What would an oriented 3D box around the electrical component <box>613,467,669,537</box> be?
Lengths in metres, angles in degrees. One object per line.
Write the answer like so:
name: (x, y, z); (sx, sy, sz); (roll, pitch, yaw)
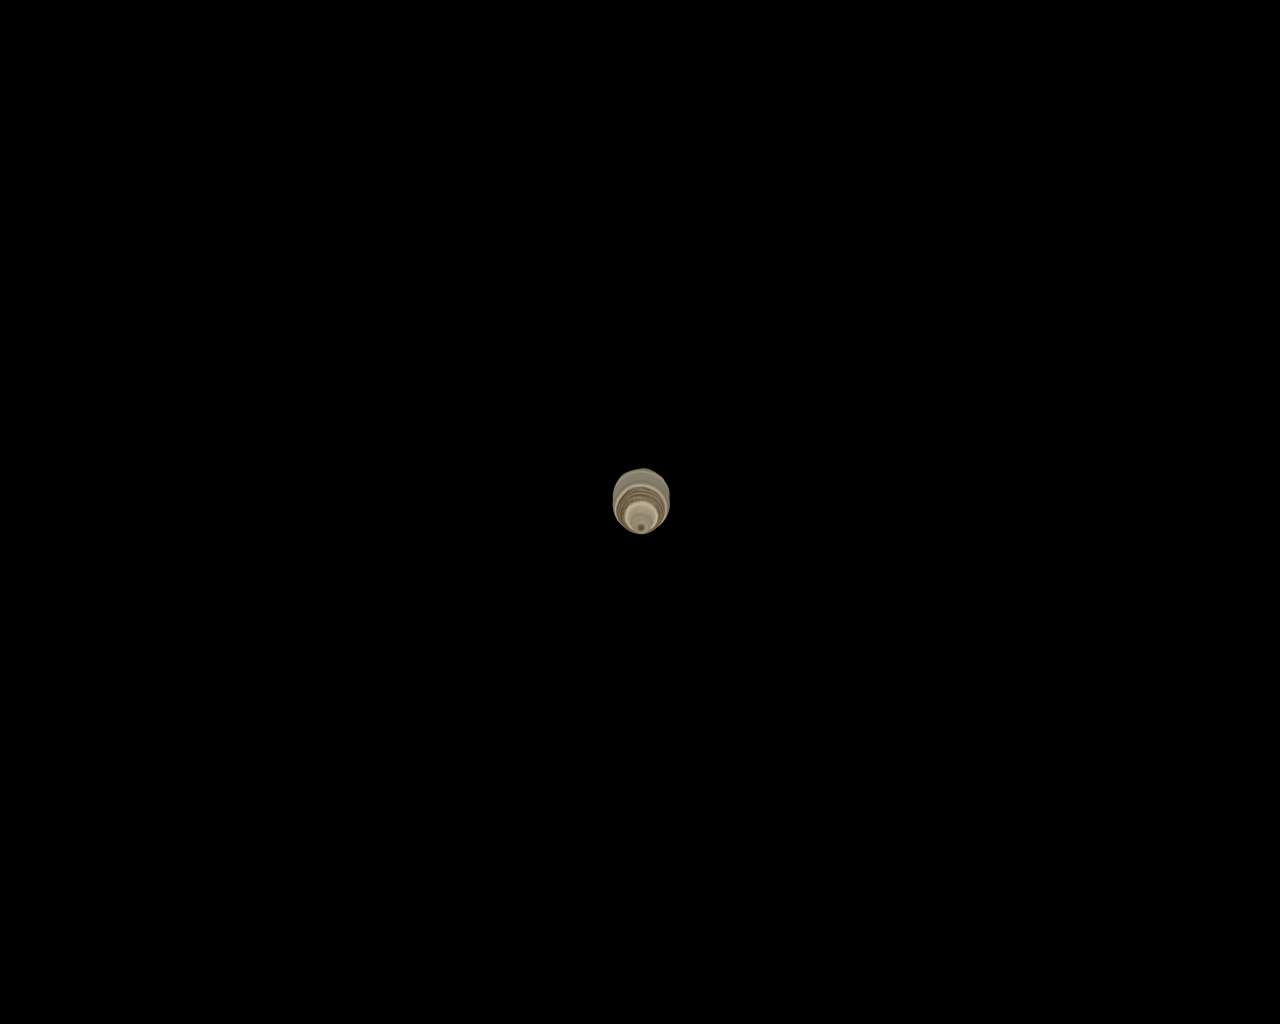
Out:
electrical component: (0.001, -0.003, 0.650); (0.035, 0.035, 0.061); (0, 23, 0)
